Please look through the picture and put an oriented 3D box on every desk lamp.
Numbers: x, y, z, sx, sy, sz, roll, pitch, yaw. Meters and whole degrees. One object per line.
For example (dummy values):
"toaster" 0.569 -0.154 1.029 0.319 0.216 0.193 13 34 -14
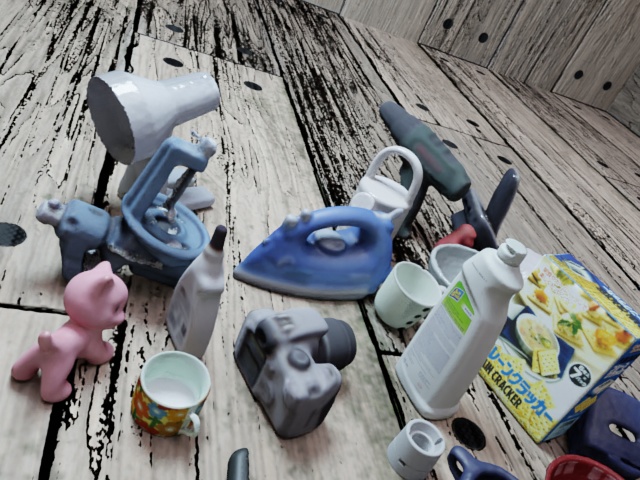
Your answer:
"desk lamp" -0.236 -0.145 0.837 0.117 0.213 0.204 41 35 24

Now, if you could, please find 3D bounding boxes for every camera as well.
"camera" -0.012 0.138 0.684 0.137 0.101 0.142 -3 41 -38

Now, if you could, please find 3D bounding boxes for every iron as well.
"iron" 0.008 0.003 0.858 0.259 0.141 0.118 2 39 -33

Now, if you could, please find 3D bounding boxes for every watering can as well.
"watering can" 0.107 -0.067 0.980 0.101 0.194 0.173 25 31 0

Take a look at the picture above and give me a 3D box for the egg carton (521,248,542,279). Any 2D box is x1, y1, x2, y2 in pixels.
"egg carton" 0.407 0.076 1.098 0.107 0.069 0.150 28 32 4

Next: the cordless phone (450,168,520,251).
"cordless phone" 0.353 -0.078 1.177 0.094 0.185 0.147 18 32 -12

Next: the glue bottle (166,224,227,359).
"glue bottle" -0.134 0.054 0.654 0.037 0.173 0.078 1 39 -34

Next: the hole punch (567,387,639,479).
"hole punch" 0.408 0.272 0.790 0.108 0.091 0.101 26 32 2

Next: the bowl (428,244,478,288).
"bowl" 0.247 0.085 0.969 0.168 0.074 0.167 18 32 -12

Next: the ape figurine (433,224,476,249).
"ape figurine" 0.258 0.012 1.067 0.076 0.092 0.078 33 32 13

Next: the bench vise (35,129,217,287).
"bench vise" -0.211 -0.030 0.679 0.208 0.219 0.121 -5 43 -40

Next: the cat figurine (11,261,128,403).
"cat figurine" -0.246 0.081 0.588 0.067 0.117 0.128 28 32 5

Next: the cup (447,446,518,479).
"cup" 0.157 0.284 0.592 0.092 0.095 0.117 -3 41 -37

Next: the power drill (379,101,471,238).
"power drill" 0.163 -0.120 1.085 0.229 0.208 0.076 40 35 23
